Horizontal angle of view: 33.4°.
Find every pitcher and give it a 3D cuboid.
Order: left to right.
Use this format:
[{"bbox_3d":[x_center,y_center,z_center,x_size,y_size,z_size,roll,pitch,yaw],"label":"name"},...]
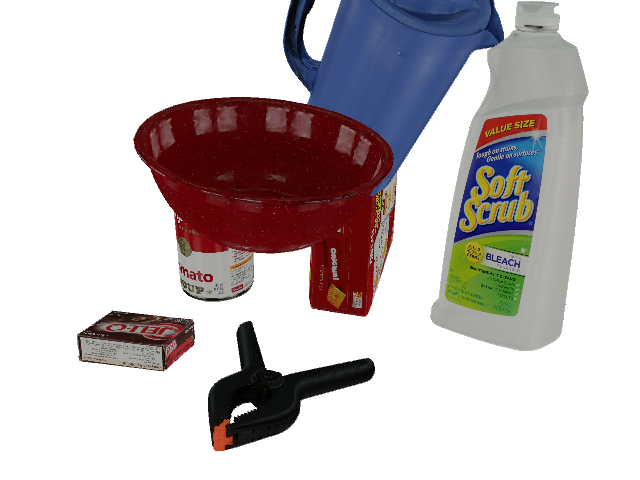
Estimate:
[{"bbox_3d":[0.048,-0.158,1.007,0.144,0.149,0.243,-13,-31,-30],"label":"pitcher"}]

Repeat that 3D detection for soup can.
[{"bbox_3d":[-0.094,-0.006,0.943,0.068,0.102,0.068,-1,29,0],"label":"soup can"}]

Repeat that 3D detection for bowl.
[{"bbox_3d":[-0.036,-0.037,0.674,0.162,0.055,0.162,5,27,-3],"label":"bowl"}]

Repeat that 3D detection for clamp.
[{"bbox_3d":[-0.044,0.154,1.101,0.165,0.036,0.209,11,26,15],"label":"clamp"}]

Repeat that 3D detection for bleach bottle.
[{"bbox_3d":[0.143,-0.050,0.795,0.103,0.251,0.067,16,21,38],"label":"bleach bottle"}]

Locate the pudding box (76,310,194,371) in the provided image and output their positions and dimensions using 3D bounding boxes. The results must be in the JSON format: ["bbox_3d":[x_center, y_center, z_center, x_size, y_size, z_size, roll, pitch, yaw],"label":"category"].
[{"bbox_3d":[-0.218,0.118,1.266,0.114,0.039,0.090,3,15,16],"label":"pudding box"}]

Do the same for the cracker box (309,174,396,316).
[{"bbox_3d":[0.040,-0.035,1.204,0.072,0.164,0.213,6,23,9],"label":"cracker box"}]
